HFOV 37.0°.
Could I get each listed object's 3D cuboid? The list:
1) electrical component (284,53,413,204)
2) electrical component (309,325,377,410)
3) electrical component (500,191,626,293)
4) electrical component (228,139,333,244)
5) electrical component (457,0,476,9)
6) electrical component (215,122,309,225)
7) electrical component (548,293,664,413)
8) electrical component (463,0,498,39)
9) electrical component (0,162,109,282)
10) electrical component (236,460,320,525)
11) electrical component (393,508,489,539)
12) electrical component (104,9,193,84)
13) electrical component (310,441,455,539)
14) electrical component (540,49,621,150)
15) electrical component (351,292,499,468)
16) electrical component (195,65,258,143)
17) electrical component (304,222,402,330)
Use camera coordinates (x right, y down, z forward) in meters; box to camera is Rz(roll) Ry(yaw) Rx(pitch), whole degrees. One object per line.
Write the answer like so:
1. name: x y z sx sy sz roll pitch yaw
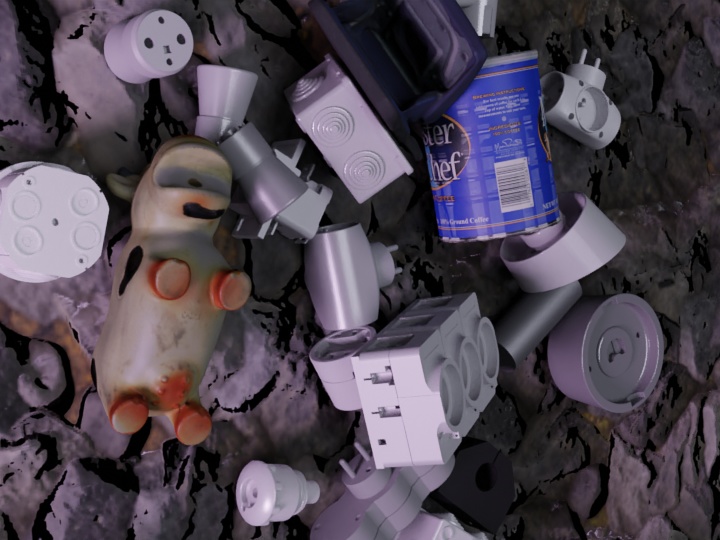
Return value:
1. electrical component: -0.011 -0.105 0.805 0.048 0.099 0.099 -35 115 5
2. electrical component: -0.006 0.077 0.842 0.055 0.055 0.047 -33 113 -29
3. electrical component: 0.174 -0.021 0.935 0.064 0.099 0.099 48 67 -19
4. electrical component: -0.059 -0.055 0.807 0.064 0.042 0.081 31 76 -31
5. electrical component: 0.041 -0.257 0.845 0.057 0.078 0.113 -12 99 -36
6. electrical component: -0.072 -0.070 0.749 0.044 0.044 0.065 -42 101 -26
7. electrical component: 0.221 0.074 0.992 0.108 0.060 0.108 -1 92 -34
8. electrical component: 0.098 -0.220 0.909 0.040 0.040 0.046 -2 100 -34
9. electrical component: -0.207 -0.031 0.702 0.080 0.051 0.080 -2 93 -34
10. electrical component: -0.059 0.169 0.816 0.062 0.048 0.048 9 87 -41
11. electrical component: 0.065 0.256 0.901 0.100 0.048 0.099 36 72 -30
12. electrical component: -0.144 -0.153 0.736 0.045 0.055 0.045 -2 93 -34
13. electrical component: 0.010 0.169 0.857 0.138 0.052 0.073 -47 116 -24
14. electrical component: 0.201 -0.161 0.978 0.077 0.044 0.079 24 79 -32
15. electrical component: 0.058 0.082 0.837 0.150 0.062 0.089 -35 115 -63
16. electrical component: -0.100 -0.112 0.778 0.044 0.044 0.065 7 93 -34
17. electrical component: 0.000 0.000 0.848 0.079 0.044 0.077 -17 102 -33
